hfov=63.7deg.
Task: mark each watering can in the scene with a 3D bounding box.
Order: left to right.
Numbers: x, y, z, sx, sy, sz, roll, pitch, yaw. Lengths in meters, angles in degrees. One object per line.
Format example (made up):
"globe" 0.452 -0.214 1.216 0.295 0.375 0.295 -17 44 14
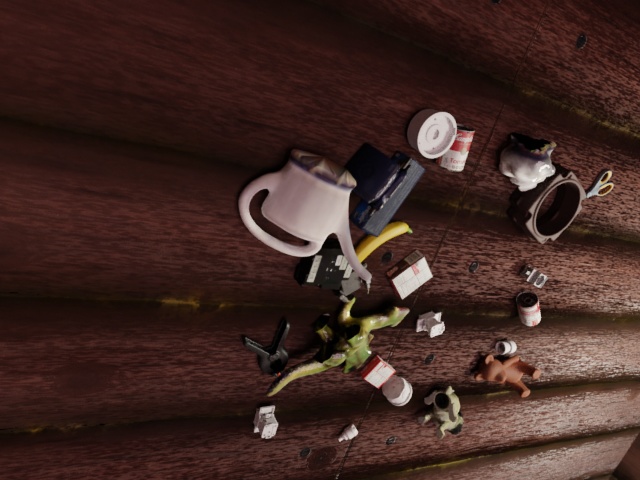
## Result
"watering can" 0.003 -0.055 1.099 0.346 0.105 0.222 25 104 -17

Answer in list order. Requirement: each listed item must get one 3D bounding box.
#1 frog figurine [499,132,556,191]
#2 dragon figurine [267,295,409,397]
"frog figurine" 0.539 -0.186 1.352 0.137 0.126 0.155 4 129 5
"dragon figurine" 0.063 0.296 1.354 0.411 0.124 0.238 -40 136 -3
